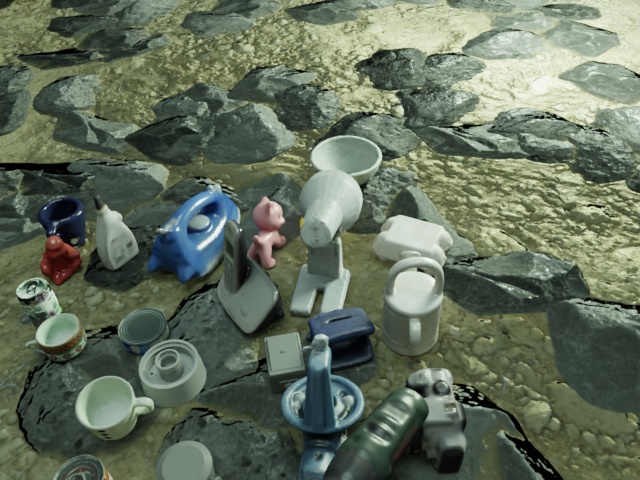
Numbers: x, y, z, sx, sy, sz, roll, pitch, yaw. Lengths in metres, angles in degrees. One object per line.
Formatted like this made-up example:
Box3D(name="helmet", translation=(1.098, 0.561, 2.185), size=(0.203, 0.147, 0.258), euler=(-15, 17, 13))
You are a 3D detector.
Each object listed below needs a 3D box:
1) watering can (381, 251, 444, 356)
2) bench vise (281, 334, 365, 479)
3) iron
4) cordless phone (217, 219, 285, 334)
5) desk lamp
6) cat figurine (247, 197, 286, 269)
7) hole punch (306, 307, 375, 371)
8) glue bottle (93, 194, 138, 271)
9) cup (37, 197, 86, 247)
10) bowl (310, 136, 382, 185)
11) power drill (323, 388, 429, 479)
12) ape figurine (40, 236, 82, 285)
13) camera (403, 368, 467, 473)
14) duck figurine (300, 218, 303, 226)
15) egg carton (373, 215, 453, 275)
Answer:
Box3D(name="watering can", translation=(0.155, 0.094, 0.973), size=(0.101, 0.194, 0.172), euler=(-15, 44, -12))
Box3D(name="bench vise", translation=(0.012, 0.249, 0.796), size=(0.121, 0.220, 0.207), euler=(-11, 44, -8))
Box3D(name="iron", translation=(-0.247, -0.037, 1.174), size=(0.118, 0.141, 0.259), euler=(16, 46, 20))
Box3D(name="cordless phone", translation=(-0.133, 0.064, 1.027), size=(0.094, 0.185, 0.147), euler=(-29, 49, -25))
Box3D(name="desk lamp", translation=(0.010, 0.004, 1.063), size=(0.117, 0.214, 0.203), euler=(5, 44, 9))
Box3D(name="cat figurine", translation=(-0.112, -0.026, 1.172), size=(0.067, 0.118, 0.128), euler=(9, 44, 13))
Box3D(name="hole punch", translation=(0.033, 0.157, 0.987), size=(0.109, 0.091, 0.101), euler=(-12, 44, -10))
Box3D(name="glue bottle", translation=(-0.419, -0.022, 1.144), size=(0.037, 0.173, 0.078), euler=(25, 50, 27))
Box3D(name="cup", translation=(-0.536, -0.020, 1.207), size=(0.091, 0.095, 0.117), euler=(-2, 43, 1))
Box3D(name="bowl", translation=(0.062, -0.172, 1.352), size=(0.167, 0.075, 0.167), euler=(-1, 43, 2))
Box3D(name="power drill", translation=(0.063, 0.309, 0.737), size=(0.075, 0.209, 0.230), euler=(24, 49, 26))
Box3D(name="ape figurine", translation=(-0.526, 0.032, 1.152), size=(0.078, 0.092, 0.076), euler=(-13, 44, -11))
Box3D(name="camera", translation=(0.141, 0.265, 0.859), size=(0.137, 0.101, 0.143), euler=(-4, 43, -1))
Box3D(name="duck figurine", translation=(-0.006, -0.055, 1.221), size=(0.077, 0.086, 0.104), euler=(0, 43, 4))
Box3D(name="egg carton", translation=(0.186, 0.010, 1.153), size=(0.150, 0.069, 0.107), euler=(16, 46, 19))
